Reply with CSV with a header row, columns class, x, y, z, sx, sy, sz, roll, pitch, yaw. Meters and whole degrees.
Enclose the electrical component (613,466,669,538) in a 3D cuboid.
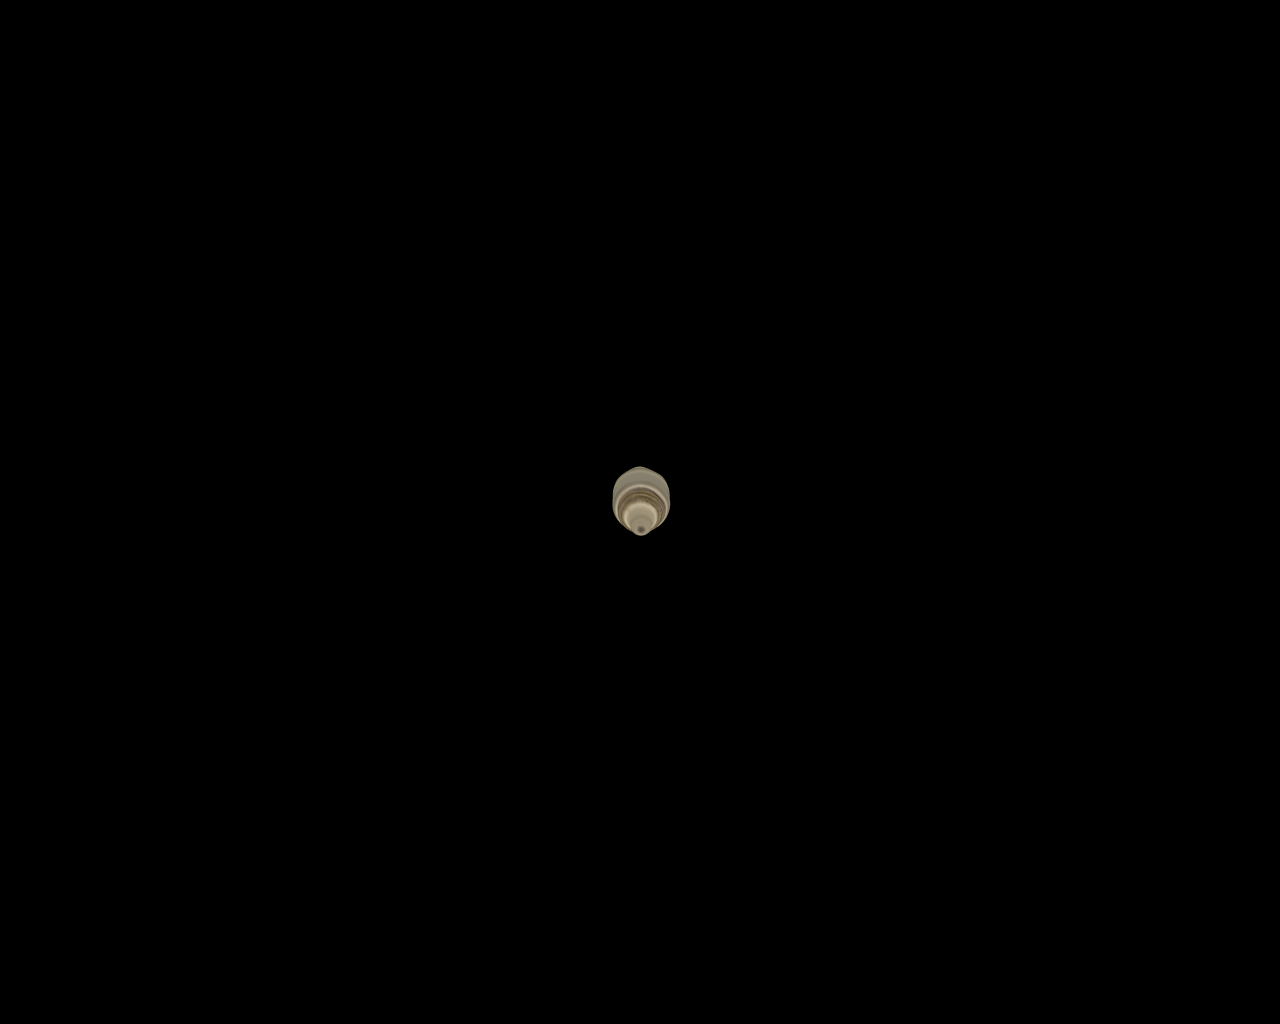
class,x,y,z,sx,sy,sz,roll,pitch,yaw
electrical component,0.001,-0.003,0.650,0.035,0.035,0.061,0,25,0
